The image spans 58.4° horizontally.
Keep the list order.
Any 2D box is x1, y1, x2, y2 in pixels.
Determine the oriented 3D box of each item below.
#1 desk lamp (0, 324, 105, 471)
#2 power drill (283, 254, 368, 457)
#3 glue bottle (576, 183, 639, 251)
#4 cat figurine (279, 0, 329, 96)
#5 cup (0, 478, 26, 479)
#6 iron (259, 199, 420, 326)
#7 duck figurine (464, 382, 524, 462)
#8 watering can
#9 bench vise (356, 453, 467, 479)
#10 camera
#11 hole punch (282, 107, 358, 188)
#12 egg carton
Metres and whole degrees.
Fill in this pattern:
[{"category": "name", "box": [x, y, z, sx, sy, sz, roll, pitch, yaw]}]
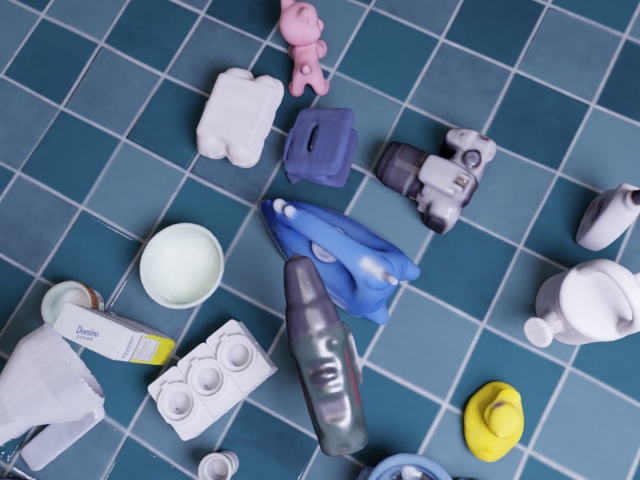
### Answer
[{"category": "desk lamp", "box": [-0.359, 0.211, 0.729, 0.203, 0.213, 0.118, -41, 77, -4]}, {"category": "power drill", "box": [0.006, 0.143, 0.714, 0.075, 0.208, 0.229, -16, 77, 2]}, {"category": "glue bottle", "box": [0.383, -0.039, 0.739, 0.037, 0.173, 0.078, 22, 81, 10]}, {"category": "cat figurine", "box": [-0.025, -0.296, 0.859, 0.067, 0.118, 0.128, -6, 77, 4]}, {"category": "cup", "box": [-0.397, 0.370, 0.759, 0.091, 0.095, 0.118, -14, 77, 2]}, {"category": "iron", "box": [0.007, 0.003, 0.779, 0.258, 0.141, 0.119, 34, 83, 11]}, {"category": "duck figurine", "box": [0.229, 0.236, 0.737, 0.077, 0.086, 0.105, 22, 81, 10]}, {"category": "watering can", "box": [0.336, 0.081, 0.706, 0.101, 0.194, 0.173, 41, 84, 12]}, {"category": "bench vise", "box": [0.142, 0.309, 0.660, 0.207, 0.220, 0.121, -8, 77, 3]}, {"category": "camera", "box": [0.159, -0.102, 0.809, 0.136, 0.101, 0.143, 28, 82, 10]}, {"category": "hole punch", "box": [-0.002, -0.138, 0.836, 0.101, 0.091, 0.109, 13, 79, 8]}, {"category": "egg carton", "box": [-0.121, -0.186, 0.868, 0.107, 0.069, 0.150, 17, 80, 9]}]
